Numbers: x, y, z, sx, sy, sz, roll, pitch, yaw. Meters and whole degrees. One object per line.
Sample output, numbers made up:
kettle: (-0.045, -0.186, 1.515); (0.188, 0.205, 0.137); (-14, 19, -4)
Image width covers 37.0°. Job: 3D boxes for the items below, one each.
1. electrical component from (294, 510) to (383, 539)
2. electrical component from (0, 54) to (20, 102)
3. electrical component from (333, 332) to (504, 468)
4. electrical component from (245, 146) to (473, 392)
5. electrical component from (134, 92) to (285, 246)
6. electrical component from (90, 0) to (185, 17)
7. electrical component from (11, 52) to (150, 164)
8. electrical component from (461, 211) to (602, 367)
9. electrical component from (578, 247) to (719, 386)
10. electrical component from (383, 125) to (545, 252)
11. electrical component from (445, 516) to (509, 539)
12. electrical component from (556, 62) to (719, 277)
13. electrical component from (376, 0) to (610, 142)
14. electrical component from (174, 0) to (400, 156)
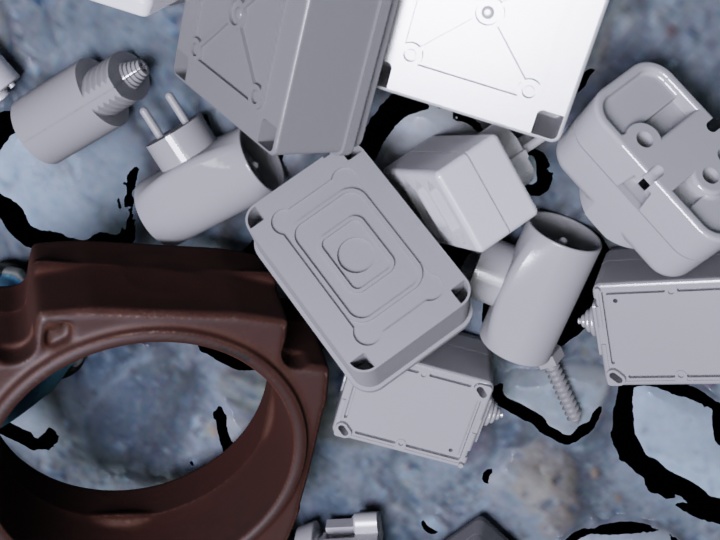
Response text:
electrical component: (-0.013, 0.189, 0.711); (0.055, 0.048, 0.066); (-4, 113, 7)
electrical component: (-0.230, -0.124, 0.622); (0.044, 0.044, 0.065); (-32, 108, 24)
electrical component: (0.038, 0.068, 0.637); (0.096, 0.061, 0.061); (15, 117, -2)
electrical component: (0.000, 0.000, 0.579); (0.078, 0.057, 0.113); (-36, 74, -7)
electrical component: (-0.096, -0.063, 0.615); (0.077, 0.043, 0.079); (-25, 107, 23)
electrical component: (-0.120, -0.164, 0.544); (0.062, 0.096, 0.061); (18, 117, 5)
electrical component: (-0.154, -0.097, 0.613); (0.081, 0.043, 0.043); (-25, 106, 23)
electrical component: (0.084, 0.004, 0.603); (0.079, 0.043, 0.077); (21, 117, 4)
electrical component: (0.168, 0.022, 0.585); (0.096, 0.061, 0.061); (-3, 114, 24)
electrical component: (0.066, -0.052, 0.568); (0.076, 0.083, 0.047); (-34, 105, -11)
electrical component: (0.086, 0.214, 0.689); (0.096, 0.061, 0.062); (43, 116, -8)
electrical component: (0.149, -0.047, 0.541); (0.095, 0.054, 0.059); (50, 155, 8)
electrical component: (0.067, -0.133, 0.536); (0.109, 0.056, 0.108); (18, 117, 5)
electrical component: (-0.038, -0.127, 0.535); (0.109, 0.056, 0.108); (41, 127, 40)
